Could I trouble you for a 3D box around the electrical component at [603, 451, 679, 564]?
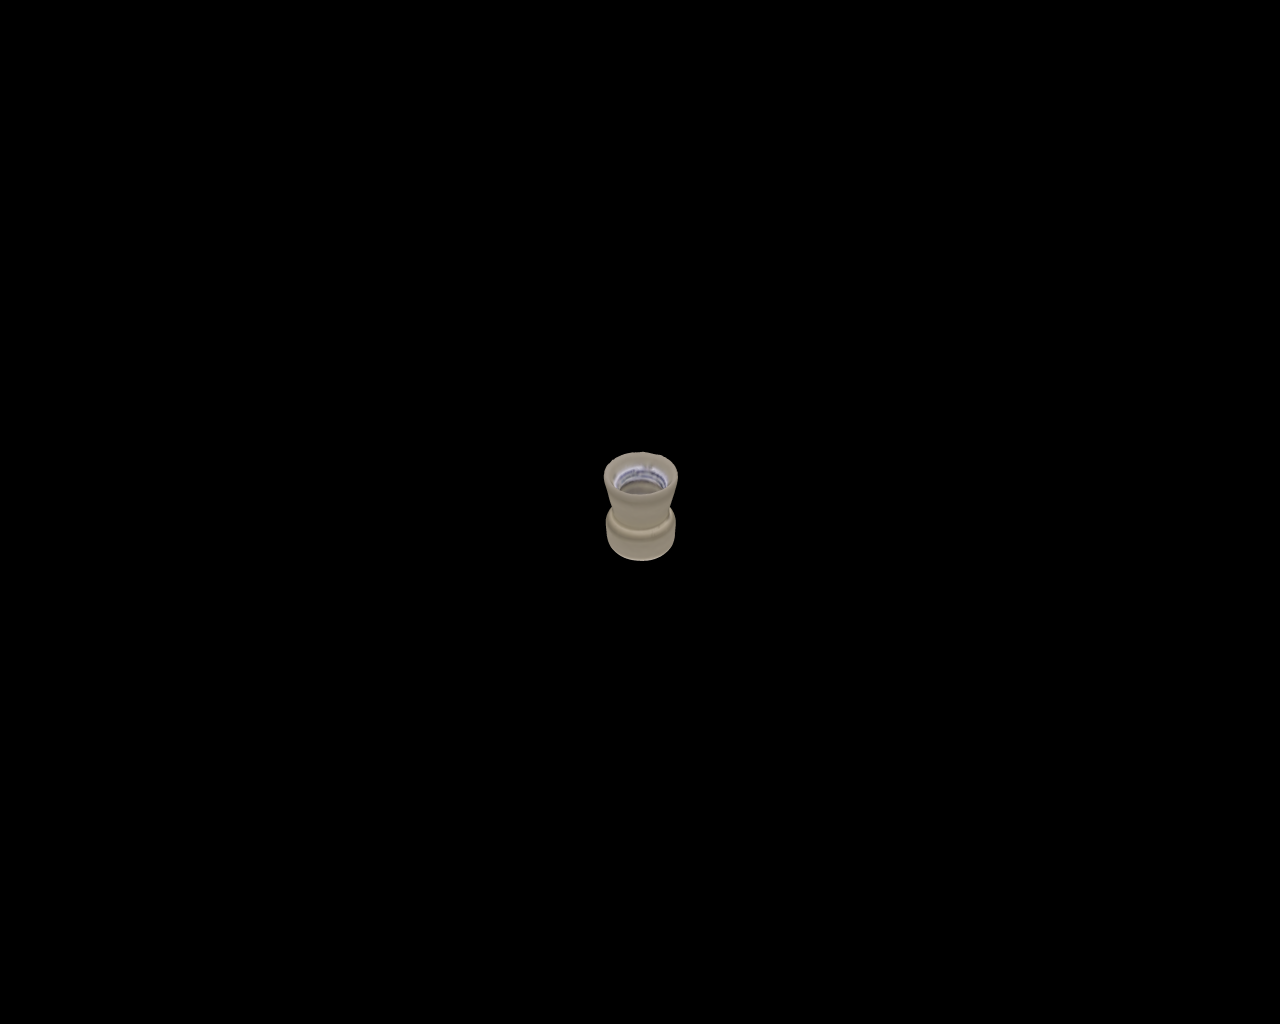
[{"bbox_3d":[0.001,-0.003,0.650,0.045,0.055,0.045,0,40,0],"label":"electrical component"}]
